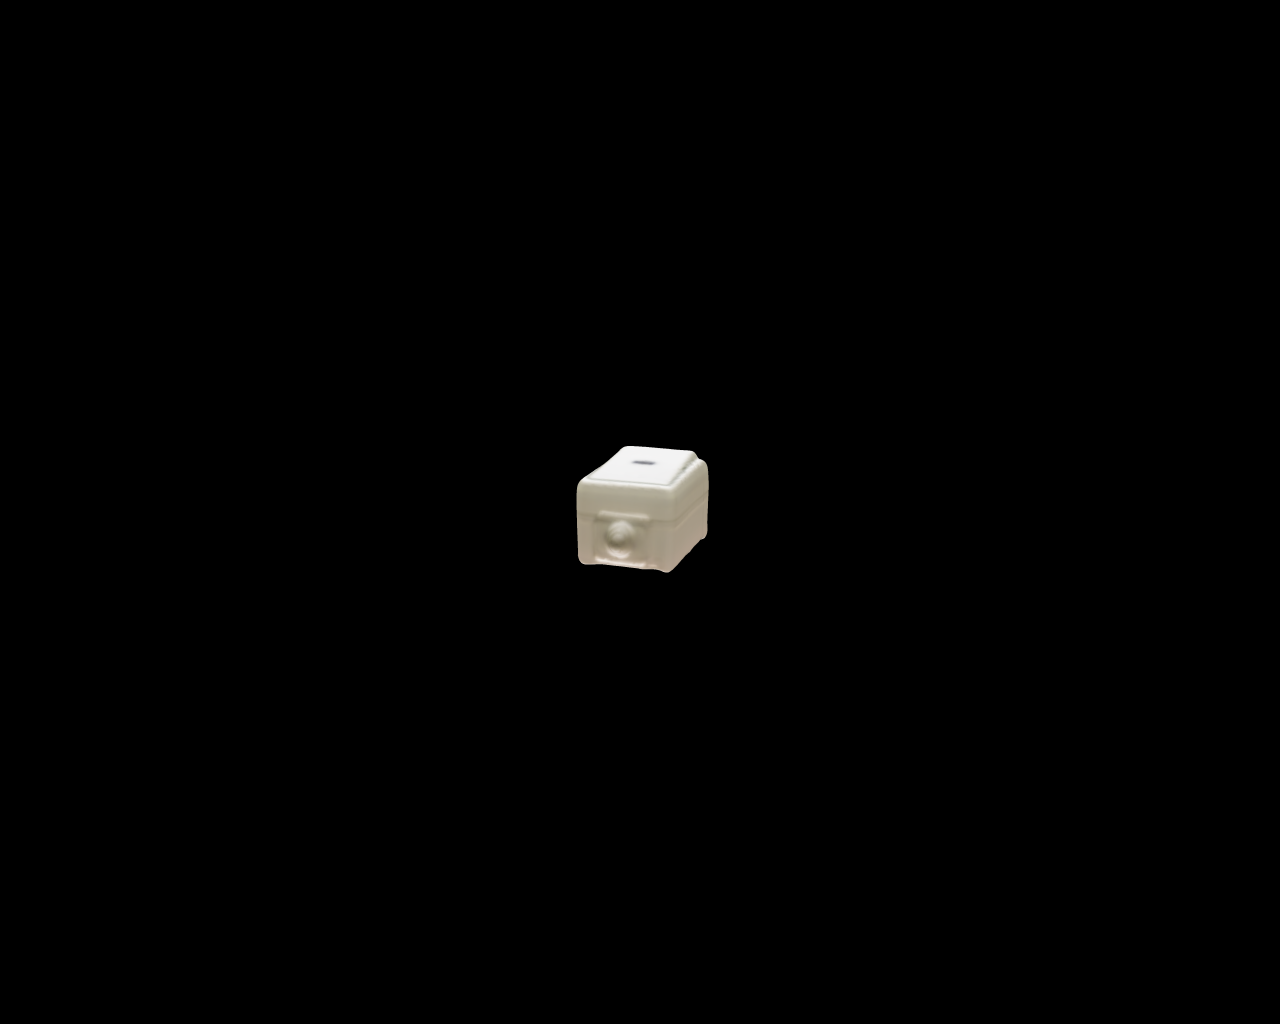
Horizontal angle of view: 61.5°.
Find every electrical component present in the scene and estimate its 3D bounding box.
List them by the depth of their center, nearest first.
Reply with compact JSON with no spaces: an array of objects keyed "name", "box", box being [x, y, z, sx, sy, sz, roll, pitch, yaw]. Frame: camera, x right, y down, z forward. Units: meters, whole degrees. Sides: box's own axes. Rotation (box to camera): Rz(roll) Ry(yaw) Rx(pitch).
[{"name":"electrical component","box":[0.001,-0.003,0.650,0.062,0.061,0.096,6,17,19]}]
